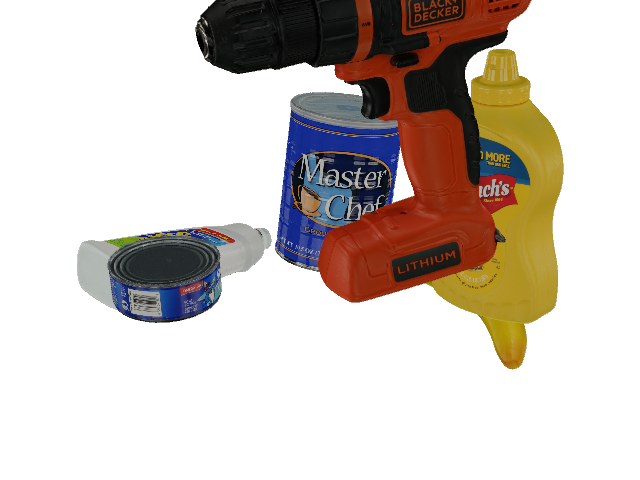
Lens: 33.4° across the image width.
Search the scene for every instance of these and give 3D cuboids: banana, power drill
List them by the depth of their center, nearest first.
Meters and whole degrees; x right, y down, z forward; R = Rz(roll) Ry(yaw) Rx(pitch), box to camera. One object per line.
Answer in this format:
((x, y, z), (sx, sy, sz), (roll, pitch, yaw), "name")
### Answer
((0.030, -0.062, 0.579), (0.184, 0.188, 0.057), (-15, 32, -16), "power drill")
((0.164, 0.069, 1.117), (0.069, 0.037, 0.198), (-35, 38, -13), "banana")

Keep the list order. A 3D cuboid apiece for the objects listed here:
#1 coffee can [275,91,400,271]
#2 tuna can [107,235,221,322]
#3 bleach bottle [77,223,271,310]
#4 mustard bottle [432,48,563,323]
((0.017, -0.053, 0.960), (0.103, 0.140, 0.103), (6, 20, -2), "coffee can")
((-0.119, 0.029, 0.820), (0.086, 0.034, 0.086), (-2, 25, 1), "tuna can")
((-0.167, 0.019, 1.315), (0.103, 0.068, 0.250), (25, 28, 38), "bleach bottle")
((0.127, -0.041, 0.766), (0.058, 0.192, 0.096), (-22, 30, -40), "mustard bottle")
